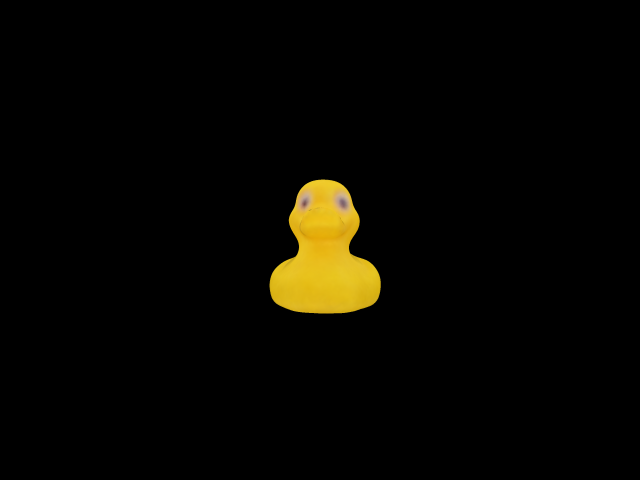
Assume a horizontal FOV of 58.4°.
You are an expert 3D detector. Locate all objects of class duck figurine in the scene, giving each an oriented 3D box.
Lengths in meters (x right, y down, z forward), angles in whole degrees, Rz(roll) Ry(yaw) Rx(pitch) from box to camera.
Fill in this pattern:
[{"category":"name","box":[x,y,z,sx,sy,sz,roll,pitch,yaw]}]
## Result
[{"category":"duck figurine","box":[0.004,0.001,0.400,0.077,0.086,0.104,0,2,4]}]
